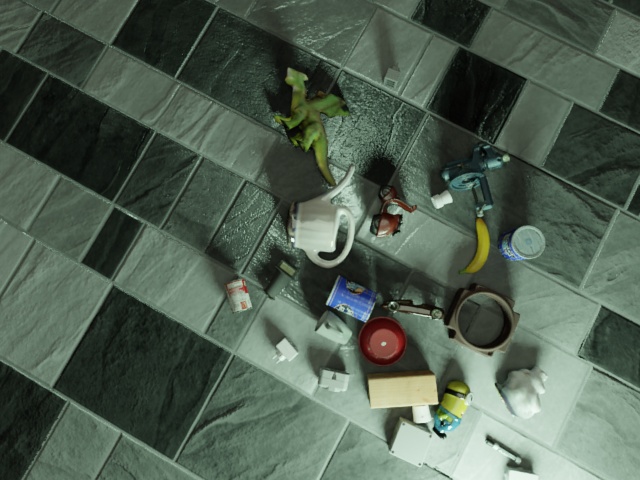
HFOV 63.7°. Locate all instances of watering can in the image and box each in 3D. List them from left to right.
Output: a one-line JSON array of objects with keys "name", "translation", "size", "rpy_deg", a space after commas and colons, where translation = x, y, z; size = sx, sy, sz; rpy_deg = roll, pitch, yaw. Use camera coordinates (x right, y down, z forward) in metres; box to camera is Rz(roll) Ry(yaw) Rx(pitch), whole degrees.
[{"name": "watering can", "translation": [0.005, -0.085, 1.684], "size": [0.224, 0.104, 0.348], "rpy_deg": [6, 89, 3]}]

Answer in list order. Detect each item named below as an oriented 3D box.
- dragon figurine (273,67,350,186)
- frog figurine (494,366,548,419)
[{"name": "dragon figurine", "translation": [-0.002, -0.402, 1.745], "size": [0.244, 0.121, 0.410], "rpy_deg": [-39, 92, -12]}, {"name": "frog figurine", "translation": [0.637, 0.466, 1.591], "size": [0.159, 0.121, 0.140], "rpy_deg": [-32, 64, 9]}]
